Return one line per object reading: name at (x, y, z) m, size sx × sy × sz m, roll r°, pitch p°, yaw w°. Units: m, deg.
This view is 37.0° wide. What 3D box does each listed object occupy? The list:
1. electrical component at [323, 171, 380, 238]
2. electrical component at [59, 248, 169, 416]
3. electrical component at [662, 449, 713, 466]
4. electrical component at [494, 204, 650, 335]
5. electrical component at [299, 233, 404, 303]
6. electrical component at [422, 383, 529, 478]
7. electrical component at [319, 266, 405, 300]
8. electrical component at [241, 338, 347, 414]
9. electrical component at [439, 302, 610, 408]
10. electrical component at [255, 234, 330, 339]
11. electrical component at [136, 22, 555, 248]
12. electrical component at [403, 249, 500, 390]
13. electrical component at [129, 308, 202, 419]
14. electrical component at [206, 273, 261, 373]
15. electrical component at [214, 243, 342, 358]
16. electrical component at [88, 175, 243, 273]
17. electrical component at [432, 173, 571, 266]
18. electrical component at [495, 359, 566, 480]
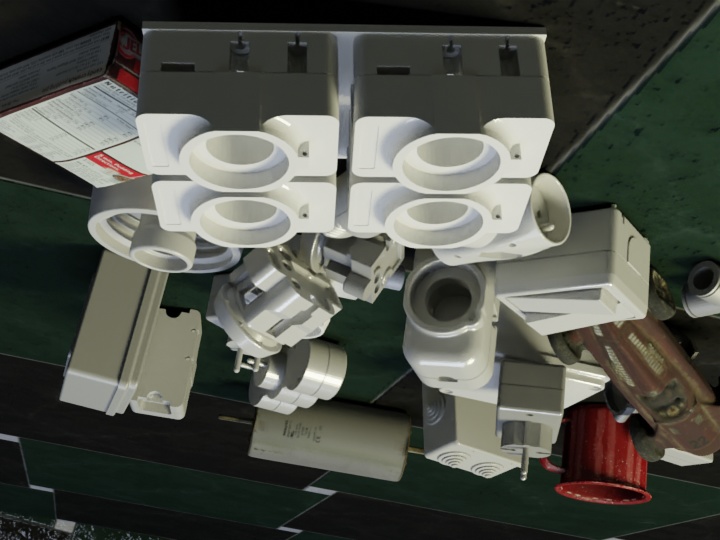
electrical component at (0.005, -0.043, 0.647) m, size 0.043 × 0.043 × 0.081 m, roll 19°, pitch 157°, yaw -25°
electrical component at (-0.201, 0.052, 0.874) m, size 0.056 × 0.108 × 0.108 m, roll 17°, pitch 157°, yaw -13°
electrical component at (0.310, 0.151, 1.008) m, size 0.066 × 0.047 × 0.077 m, roll 20°, pitch 155°, yaw -29°
electrical component at (0.130, 0.004, 0.690) m, size 0.096 × 0.061 × 0.062 m, roll -7°, pitch 153°, yaw 34°
electrical component at (-0.006, -0.015, 0.701) m, size 0.055 × 0.066 × 0.048 m, roll 23°, pitch 145°, yaw 20°
electrical component at (0.103, 0.135, 0.981) m, size 0.100 × 0.099 × 0.048 m, roll 22°, pitch 142°, yaw -31°
electrical component at (0.000, 0.000, 0.755) m, size 0.062 × 0.043 × 0.043 m, roll 11°, pitch 158°, yaw -10°
electrical component at (-0.076, 0.096, 1.009) m, size 0.074 × 0.052 × 0.138 m, roll 18°, pitch 156°, yaw -23°
electrical component at (0.129, 0.069, 0.861) m, size 0.109 × 0.056 × 0.108 m, roll 13°, pitch 158°, yaw -11°
electrical component at (-0.048, 0.016, 0.793) m, size 0.058 × 0.057 × 0.078 m, roll 2°, pitch 158°, yaw 15°
electrical component at (-0.008, -0.062, 0.528) m, size 0.186 × 0.060 × 0.105 m, roll 0°, pitch 153°, yaw -3°
electrical component at (0.062, 0.026, 0.726) m, size 0.054 × 0.095 × 0.059 m, roll 2°, pitch 158°, yaw 17°
electrical component at (-0.174, 0.083, 0.965) m, size 0.050 × 0.089 × 0.055 m, roll 10°, pitch 158°, yaw -3°
electrical component at (-0.084, 0.044, 0.851) m, size 0.066 × 0.076 × 0.047 m, roll -6°, pitch 154°, yaw 32°
electrical component at (-0.058, 0.021, 0.707) m, size 0.057 × 0.058 × 0.078 m, roll -38°, pitch 140°, yaw 16°
electrical component at (-0.122, -0.033, 0.694) m, size 0.108 × 0.060 × 0.108 m, roll 8°, pitch 158°, yaw 3°
electrical component at (0.071, -0.031, 0.636) m, size 0.077 × 0.043 × 0.079 m, roll -12°, pitch 168°, yaw 41°
electrical component at (0.124, 0.116, 0.797) m, size 0.047 × 0.075 × 0.083 m, roll 5°, pitch 157°, yaw 8°
